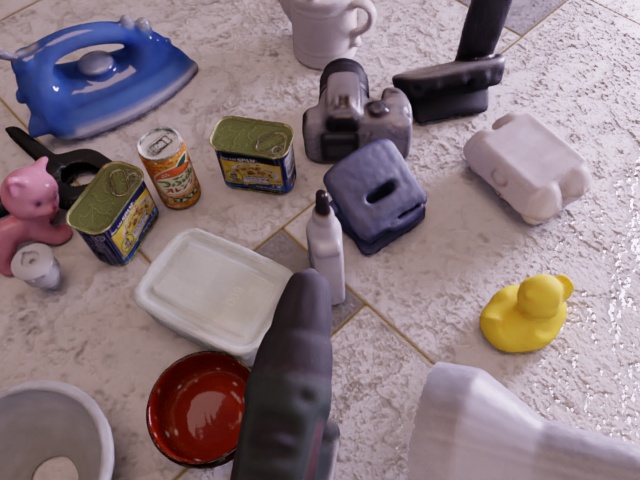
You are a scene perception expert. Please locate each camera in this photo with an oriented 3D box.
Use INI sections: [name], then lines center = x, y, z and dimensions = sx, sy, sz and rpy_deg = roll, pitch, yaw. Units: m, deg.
[camera]
center = 0.049, -0.184, 0.766
dimensions = 0.143, 0.101, 0.137
rpy_deg = -1, 59, 2

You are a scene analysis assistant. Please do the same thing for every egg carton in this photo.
[egg carton]
center = 0.257, -0.092, 0.719
dimensions = 0.107, 0.069, 0.150
rpy_deg = -32, 62, -16

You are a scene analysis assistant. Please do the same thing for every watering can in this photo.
[watering can]
center = -0.004, -0.351, 0.815
dimensions = 0.172, 0.194, 0.101
rpy_deg = 4, 59, 5

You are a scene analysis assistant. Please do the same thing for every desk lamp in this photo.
[desk lamp]
center = 0.167, 0.194, 0.464
dimensions = 0.203, 0.214, 0.118
rpy_deg = 14, 60, 11

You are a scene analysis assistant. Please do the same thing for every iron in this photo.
[iron]
center = -0.304, -0.247, 0.797
dimensions = 0.258, 0.141, 0.118
rpy_deg = -27, 61, -13

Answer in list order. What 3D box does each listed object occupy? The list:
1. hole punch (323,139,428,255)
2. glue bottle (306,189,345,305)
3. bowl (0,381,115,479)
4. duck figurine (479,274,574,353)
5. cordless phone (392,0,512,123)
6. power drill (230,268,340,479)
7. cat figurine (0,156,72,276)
[hole punch]
center = 0.069, -0.053, 0.691
dimensions = 0.109, 0.091, 0.101
rpy_deg = -33, 63, -16
[glue bottle]
center = 0.006, 0.002, 0.612
dimensions = 0.037, 0.173, 0.078
rpy_deg = -11, 59, -4
[bowl]
center = -0.269, 0.226, 0.546
dimensions = 0.167, 0.075, 0.167
rpy_deg = -1, 59, 2
[duck figurine]
center = 0.224, 0.071, 0.612
dimensions = 0.104, 0.086, 0.077
rpy_deg = -23, 60, -11
[cordless phone]
center = 0.175, -0.253, 0.753
dimensions = 0.147, 0.185, 0.094
rpy_deg = -16, 59, -7
[power drill]
center = -0.025, 0.167, 0.493
dimensions = 0.075, 0.208, 0.229
rpy_deg = 7, 59, 7
[cat figurine]
center = -0.360, -0.035, 0.684
dimensions = 0.128, 0.118, 0.067
rpy_deg = -41, 65, -20
